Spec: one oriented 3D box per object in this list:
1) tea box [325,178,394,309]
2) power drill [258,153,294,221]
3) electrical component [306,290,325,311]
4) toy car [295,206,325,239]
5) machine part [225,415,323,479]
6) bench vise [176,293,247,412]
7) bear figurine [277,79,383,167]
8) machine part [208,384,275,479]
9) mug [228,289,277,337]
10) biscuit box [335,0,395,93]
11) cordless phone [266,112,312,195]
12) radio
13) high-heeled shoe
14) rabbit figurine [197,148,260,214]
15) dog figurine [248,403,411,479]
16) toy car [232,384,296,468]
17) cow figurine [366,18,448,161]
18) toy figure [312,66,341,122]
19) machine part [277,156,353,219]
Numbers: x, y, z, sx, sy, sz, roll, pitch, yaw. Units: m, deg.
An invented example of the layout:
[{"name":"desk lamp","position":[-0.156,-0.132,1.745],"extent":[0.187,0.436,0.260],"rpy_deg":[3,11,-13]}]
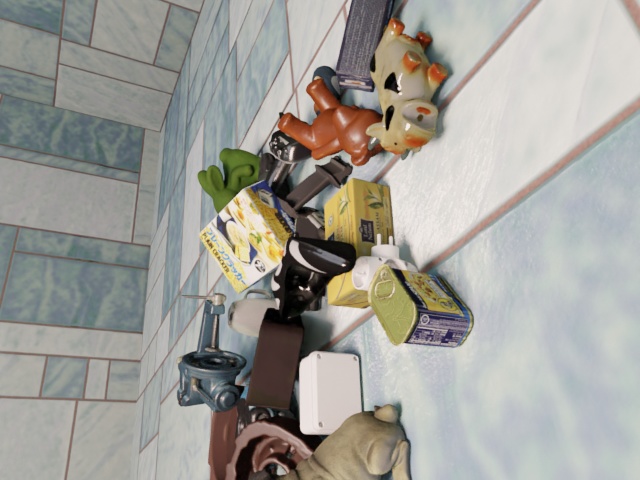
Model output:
[{"name":"tea box","position":[0.057,0.007,0.796],"extent":[0.098,0.068,0.169],"rpy_deg":[-43,44,53]},{"name":"power drill","position":[-0.127,-0.061,1.221],"extent":[0.207,0.086,0.232],"rpy_deg":[-57,35,27]},{"name":"electrical component","position":[-0.013,0.082,0.970],"extent":[0.063,0.021,0.094],"rpy_deg":[-14,69,64]},{"name":"toy car","position":[-0.002,-0.003,0.944],"extent":[0.202,0.056,0.073],"rpy_deg":[-134,52,-62]},{"name":"machine part","position":[-0.061,0.361,0.826],"extent":[0.180,0.056,0.179],"rpy_deg":[-1,88,26]},{"name":"bench vise","position":[-0.217,0.217,1.051],"extent":[0.224,0.129,0.240],"rpy_deg":[-160,76,-65]},{"name":"bear figurine","position":[0.030,-0.186,0.864],"extent":[0.120,0.132,0.196],"rpy_deg":[-51,19,-3]},{"name":"machine part","position":[-0.154,0.396,1.078],"extent":[0.201,0.087,0.201],"rpy_deg":[154,123,-62]},{"name":"mug","position":[-0.133,0.147,1.103],"extent":[0.081,0.107,0.109],"rpy_deg":[-48,41,46]},{"name":"biscuit box","position":[0.077,-0.341,0.854],"extent":[0.059,0.063,0.202],"rpy_deg":[50,-127,-79]},{"name":"cordless phone","position":[-0.067,-0.148,1.062],"extent":[0.184,0.088,0.147],"rpy_deg":[-62,28,11]},{"name":"radio","position":[-0.074,0.192,0.915],"extent":[0.229,0.073,0.131],"rpy_deg":[176,104,-85]},{"name":"high-heeled shoe","position":[-0.017,0.067,0.762],"extent":[0.249,0.086,0.145],"rpy_deg":[-158,73,-71]},{"name":"rabbit figurine","position":[-0.209,-0.131,1.293],"extent":[0.121,0.159,0.170],"rpy_deg":[-15,51,54]},{"name":"dog figurine","position":[0.002,0.280,0.662],"extent":[0.121,0.190,0.172],"rpy_deg":[-6,74,64]},{"name":"toy car","position":[-0.092,0.338,0.943],"extent":[0.109,0.103,0.161],"rpy_deg":[171,104,-67]},{"name":"cow figurine","position":[0.112,-0.199,0.739],"extent":[0.127,0.085,0.195],"rpy_deg":[123,150,-42]},{"name":"toy figure","position":[0.012,-0.257,1.001],"extent":[0.058,0.064,0.154],"rpy_deg":[-41,44,46]},{"name":"machine part","position":[-0.010,-0.094,0.951],"extent":[0.139,0.039,0.084],"rpy_deg":[-38,38,1]}]
